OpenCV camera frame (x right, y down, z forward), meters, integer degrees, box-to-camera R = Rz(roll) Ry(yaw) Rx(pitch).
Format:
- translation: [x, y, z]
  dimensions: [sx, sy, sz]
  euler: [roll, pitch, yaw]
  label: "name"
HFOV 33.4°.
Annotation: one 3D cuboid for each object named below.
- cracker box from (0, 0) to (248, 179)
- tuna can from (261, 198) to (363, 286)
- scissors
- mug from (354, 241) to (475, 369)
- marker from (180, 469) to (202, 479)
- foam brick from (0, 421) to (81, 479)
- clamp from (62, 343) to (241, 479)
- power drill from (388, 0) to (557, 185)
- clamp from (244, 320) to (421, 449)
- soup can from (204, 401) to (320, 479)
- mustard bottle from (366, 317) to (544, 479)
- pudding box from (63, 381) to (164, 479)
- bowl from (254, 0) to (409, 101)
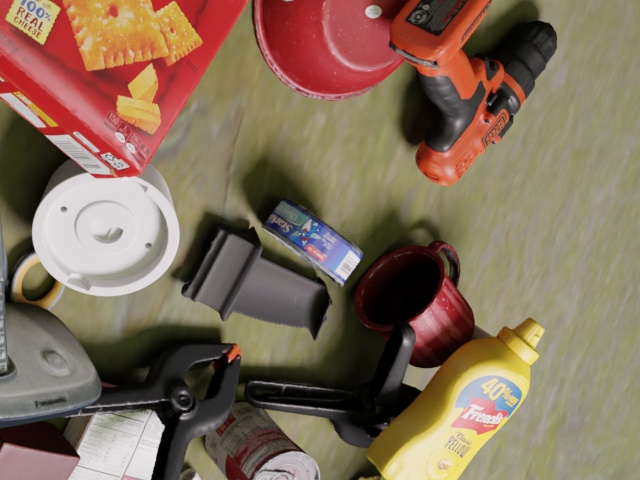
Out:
- translation: [-0.141, -0.174, 0.730]
  dimensions: [0.164, 0.072, 0.213]
  euler: [44, 63, -35]
  label: "cracker box"
- translation: [-0.006, 0.001, 0.906]
  dimensions: [0.086, 0.086, 0.034]
  euler: [38, 86, -34]
  label: "tuna can"
- translation: [-0.245, 0.087, 0.846]
  dimensions: [0.096, 0.016, 0.202]
  euler: [-10, 114, -26]
  label: "scissors"
- translation: [0.096, 0.056, 0.990]
  dimensions: [0.081, 0.093, 0.117]
  euler: [49, 60, -38]
  label: "mug"
- translation: [-0.097, 0.260, 0.995]
  dimensions: [0.020, 0.020, 0.121]
  euler: [-35, 122, -14]
  label: "marker"
- translation: [-0.243, 0.175, 0.850]
  dimensions: [0.078, 0.051, 0.053]
  euler: [27, 96, -48]
  label: "foam brick"
- translation: [-0.119, 0.148, 0.882]
  dimensions: [0.171, 0.039, 0.120]
  euler: [-29, 93, -41]
  label: "clamp"
- translation: [0.135, -0.157, 0.907]
  dimensions: [0.184, 0.057, 0.187]
  euler: [-52, 148, -12]
  label: "power drill"
- translation: [0.035, 0.154, 0.995]
  dimensions: [0.165, 0.036, 0.210]
  euler: [-18, 142, 11]
  label: "clamp"
- translation: [-0.053, 0.193, 0.943]
  dimensions: [0.068, 0.102, 0.068]
  euler: [-11, 114, -26]
  label: "soup can"
- translation: [0.133, 0.147, 0.964]
  dimensions: [0.191, 0.058, 0.096]
  euler: [-50, 130, 3]
  label: "mustard bottle"
- translation: [-0.176, 0.182, 0.909]
  dimensions: [0.089, 0.039, 0.113]
  euler: [24, 93, -33]
  label: "pudding box"
- translation: [0.029, -0.188, 0.872]
  dimensions: [0.161, 0.055, 0.162]
  euler: [-11, 114, -26]
  label: "bowl"
